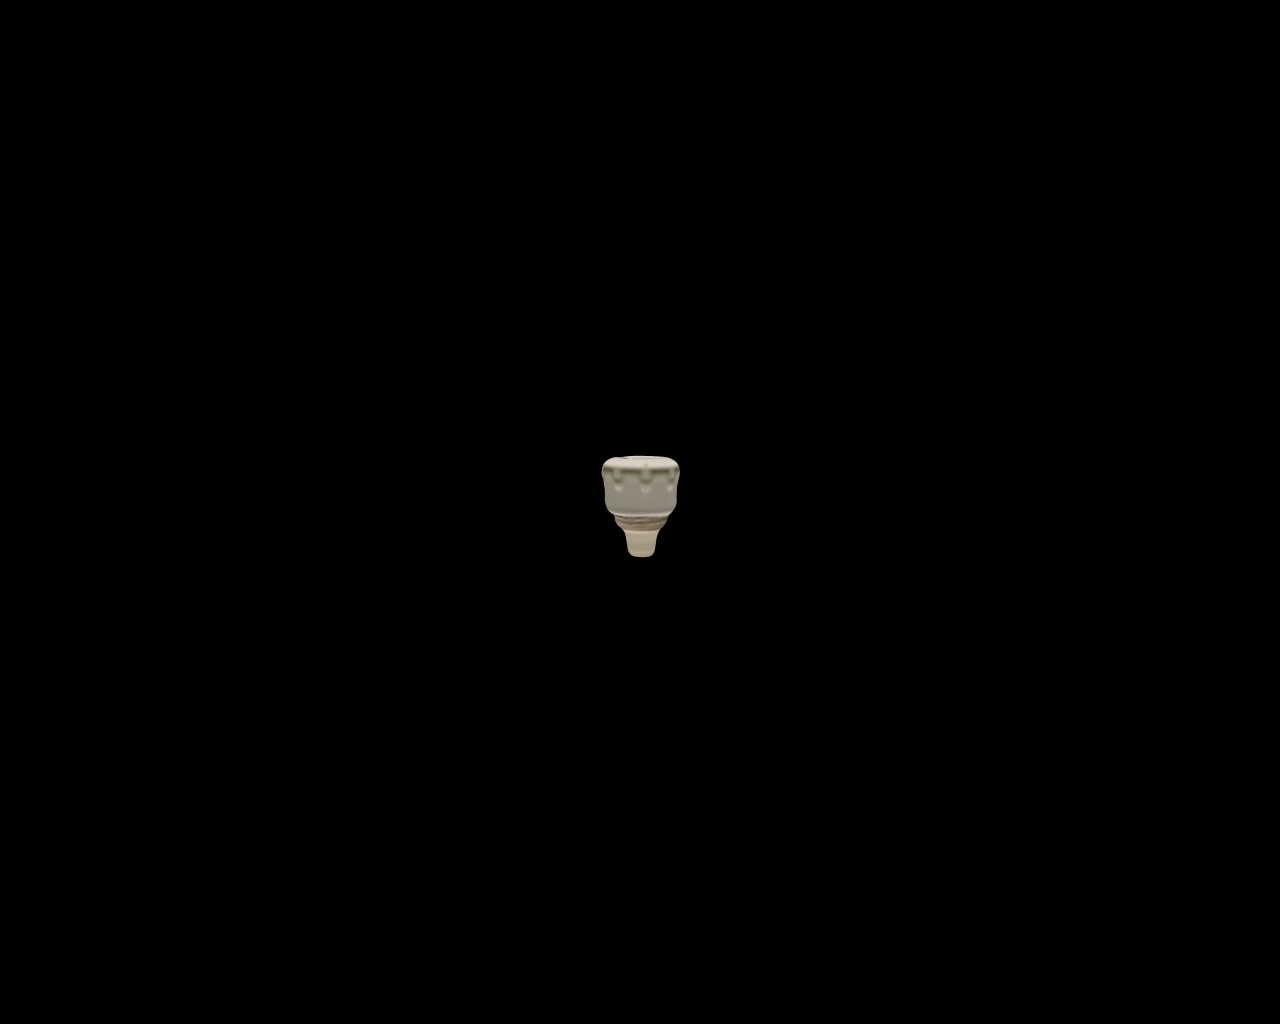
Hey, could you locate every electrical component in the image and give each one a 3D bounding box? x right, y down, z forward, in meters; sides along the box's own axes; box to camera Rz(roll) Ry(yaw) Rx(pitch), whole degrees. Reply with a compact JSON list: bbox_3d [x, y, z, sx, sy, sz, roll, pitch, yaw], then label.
[{"bbox_3d":[0.001,-0.003,0.650,0.048,0.062,0.048,0,8,0],"label":"electrical component"}]
